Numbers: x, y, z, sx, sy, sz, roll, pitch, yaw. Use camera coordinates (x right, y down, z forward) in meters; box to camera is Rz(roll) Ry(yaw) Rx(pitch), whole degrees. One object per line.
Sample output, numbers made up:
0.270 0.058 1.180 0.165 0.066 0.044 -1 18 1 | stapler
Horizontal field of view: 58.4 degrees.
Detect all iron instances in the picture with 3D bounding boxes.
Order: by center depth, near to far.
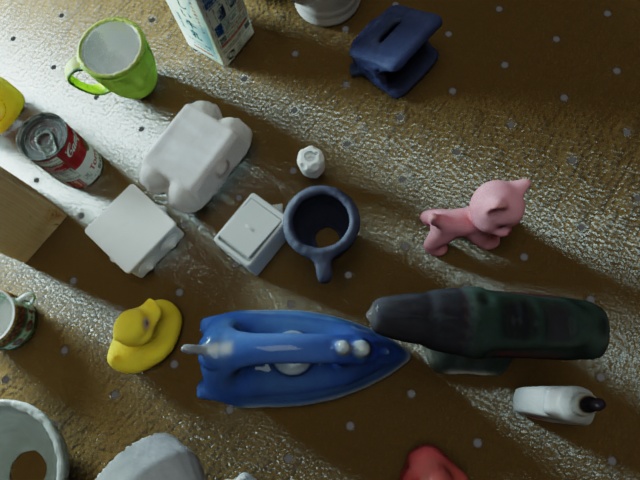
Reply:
-0.024 0.127 0.650 0.258 0.141 0.118 -3 73 5 | iron

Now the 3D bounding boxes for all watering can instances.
-0.003 -0.384 0.770 0.100 0.194 0.173 33 79 14 | watering can

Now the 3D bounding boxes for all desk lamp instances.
-0.108 0.291 0.572 0.203 0.214 0.118 30 79 13 | desk lamp

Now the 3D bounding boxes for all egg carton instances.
-0.165 -0.112 0.771 0.107 0.069 0.150 31 79 13 | egg carton

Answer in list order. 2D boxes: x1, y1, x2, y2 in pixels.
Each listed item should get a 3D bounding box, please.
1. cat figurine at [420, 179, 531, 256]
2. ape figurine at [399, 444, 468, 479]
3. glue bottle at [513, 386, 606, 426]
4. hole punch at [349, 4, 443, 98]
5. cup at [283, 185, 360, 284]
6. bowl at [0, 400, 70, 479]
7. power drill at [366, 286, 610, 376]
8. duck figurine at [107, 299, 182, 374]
0.188 -0.031 0.688 0.127 0.118 0.067 -9 73 3 | cat figurine
0.123 0.263 0.622 0.077 0.092 0.076 -2 73 5 | ape figurine
0.256 0.171 0.593 0.078 0.173 0.037 5 74 8 | glue bottle
0.099 -0.266 0.779 0.101 0.091 0.109 39 81 15 | hole punch
0.006 0.003 0.708 0.091 0.095 0.118 -6 73 4 | cup
-0.364 0.274 0.675 0.167 0.075 0.167 -1 74 5 | bowl
0.165 0.098 0.605 0.229 0.208 0.075 0 74 6 | power drill
-0.225 0.114 0.702 0.077 0.086 0.104 39 81 15 | duck figurine
